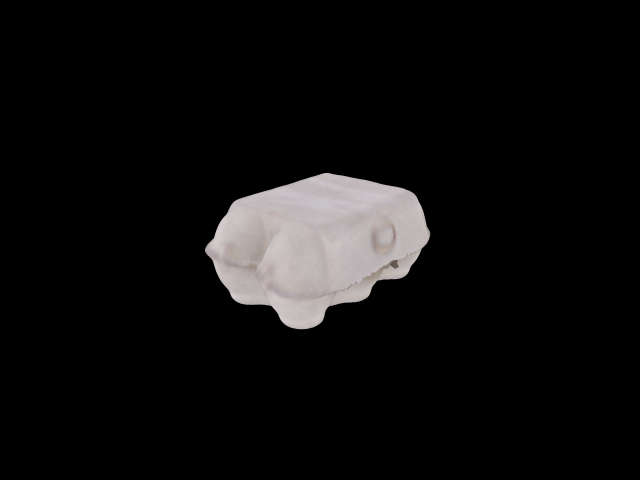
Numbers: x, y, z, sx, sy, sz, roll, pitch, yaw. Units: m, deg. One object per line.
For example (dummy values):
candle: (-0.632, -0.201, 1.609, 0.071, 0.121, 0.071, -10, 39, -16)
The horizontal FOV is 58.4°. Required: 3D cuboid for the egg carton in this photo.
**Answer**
egg carton: (0.004, 0.001, 0.400, 0.107, 0.069, 0.151, 17, 27, 37)
